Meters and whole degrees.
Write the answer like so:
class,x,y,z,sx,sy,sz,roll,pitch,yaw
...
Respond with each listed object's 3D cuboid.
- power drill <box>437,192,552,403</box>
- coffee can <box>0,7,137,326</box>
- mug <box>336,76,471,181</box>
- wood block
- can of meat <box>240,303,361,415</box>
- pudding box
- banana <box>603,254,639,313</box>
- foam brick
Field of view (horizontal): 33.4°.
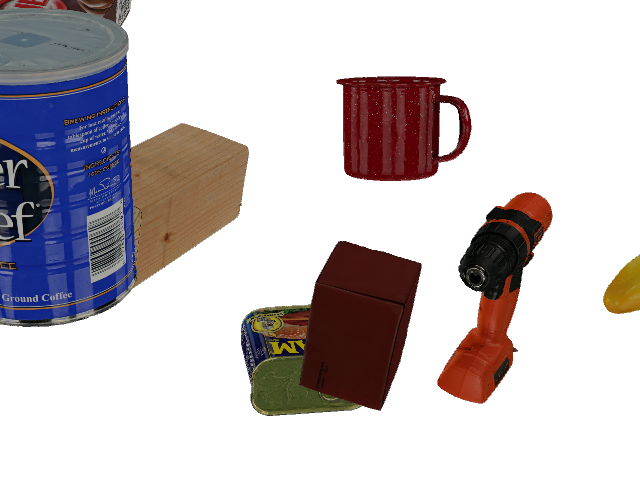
class,x,y,z,sx,sy,sz,roll,pitch,yaw
power drill,0.164,0.060,1.026,0.057,0.188,0.184,22,30,21
coffee can,-0.151,-0.040,0.565,0.103,0.140,0.103,2,28,-1
mug,0.071,-0.095,0.903,0.117,0.081,0.093,5,13,24
wood block,-0.166,-0.041,1.096,0.090,0.091,0.205,21,29,18
can of meat,-0.014,0.097,0.900,0.102,0.057,0.084,-2,29,-12
pudding box,-0.202,-0.177,0.818,0.090,0.039,0.113,13,37,2
banana,0.283,0.017,0.717,0.198,0.037,0.069,-2,34,0
foam brick,0.023,0.049,0.623,0.053,0.078,0.051,16,33,10
